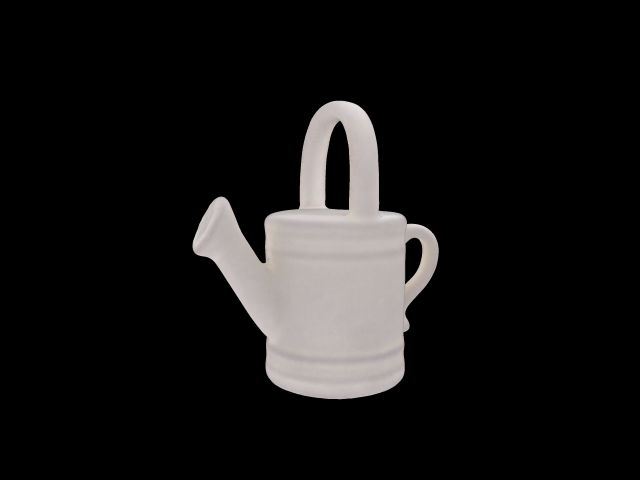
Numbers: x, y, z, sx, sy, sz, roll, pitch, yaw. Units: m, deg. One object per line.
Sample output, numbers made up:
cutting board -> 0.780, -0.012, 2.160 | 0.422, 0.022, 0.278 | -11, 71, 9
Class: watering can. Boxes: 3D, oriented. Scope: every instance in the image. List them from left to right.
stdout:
watering can -> 0.005, 0.002, 0.398 | 0.173, 0.194, 0.100 | -7, 10, -44
